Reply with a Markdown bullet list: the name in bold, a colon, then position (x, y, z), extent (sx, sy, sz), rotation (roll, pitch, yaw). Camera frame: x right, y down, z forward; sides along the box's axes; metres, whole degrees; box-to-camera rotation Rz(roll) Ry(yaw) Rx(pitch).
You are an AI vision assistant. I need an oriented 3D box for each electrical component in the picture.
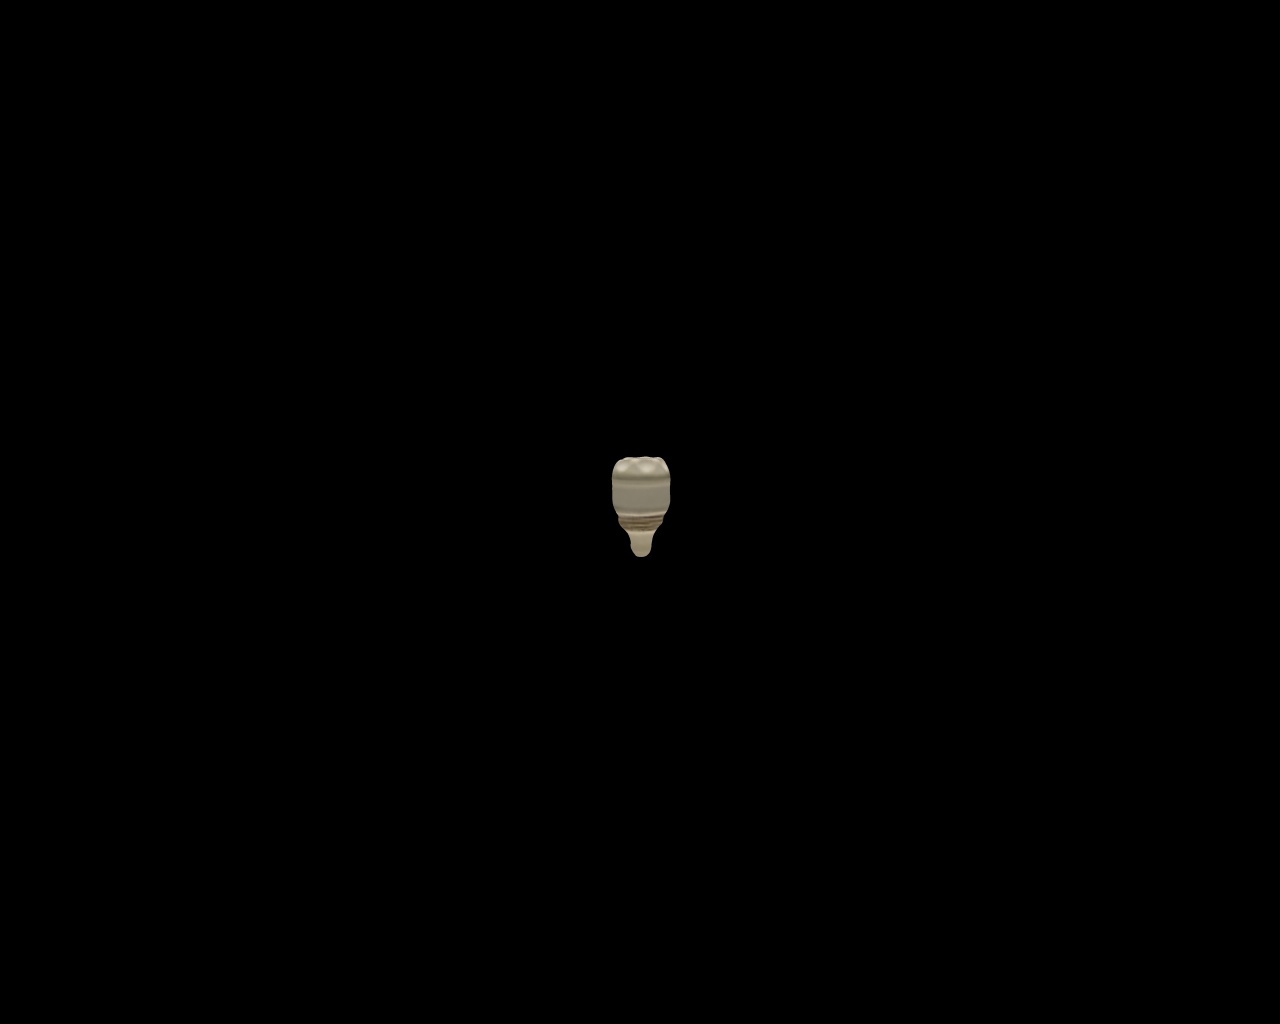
- **electrical component**: position (0.001, -0.003, 0.650), extent (0.035, 0.061, 0.035), rotation (0, 7, 0)
